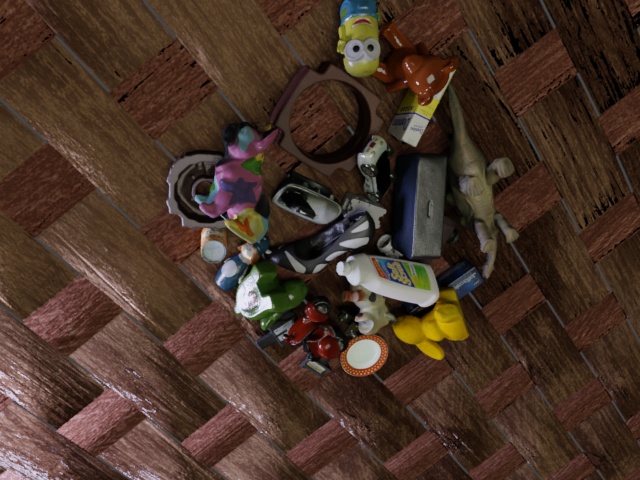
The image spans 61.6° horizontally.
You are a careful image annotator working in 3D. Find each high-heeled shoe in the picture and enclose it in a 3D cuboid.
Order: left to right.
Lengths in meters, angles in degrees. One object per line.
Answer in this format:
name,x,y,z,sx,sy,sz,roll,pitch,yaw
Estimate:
high-heeled shoe,-0.002,-0.004,1.196,0.249,0.086,0.145,0,128,-3

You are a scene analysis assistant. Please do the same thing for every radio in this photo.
radio,0.218,-0.078,1.197,0.073,0.131,0.229,1,98,-14

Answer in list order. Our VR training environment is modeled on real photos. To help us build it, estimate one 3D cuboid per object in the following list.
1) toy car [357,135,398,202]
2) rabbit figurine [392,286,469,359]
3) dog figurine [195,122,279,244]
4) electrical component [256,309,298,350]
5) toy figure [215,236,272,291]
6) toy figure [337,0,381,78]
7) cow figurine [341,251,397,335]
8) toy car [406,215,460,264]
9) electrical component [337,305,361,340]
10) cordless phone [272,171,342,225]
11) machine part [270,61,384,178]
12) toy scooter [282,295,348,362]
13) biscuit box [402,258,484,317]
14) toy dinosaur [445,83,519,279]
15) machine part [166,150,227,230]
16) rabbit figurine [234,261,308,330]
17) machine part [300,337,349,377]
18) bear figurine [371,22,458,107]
toy car,0.123,-0.149,1.159,0.073,0.056,0.201,-52,158,-12
rabbit figurine,0.267,0.207,1.311,0.173,0.122,0.162,-16,127,9
dog figurine,-0.138,-0.125,1.068,0.191,0.109,0.219,35,96,-21
electrical component,-0.100,0.219,1.312,0.119,0.048,0.074,-34,116,2
toy figure,-0.172,0.048,1.214,0.064,0.058,0.154,42,100,-5
toy figure,0.081,-0.407,1.048,0.082,0.089,0.180,-10,75,22
cow figurine,0.120,0.129,1.280,0.127,0.085,0.195,11,78,-31
toy car,0.258,0.025,1.315,0.089,0.053,0.202,28,108,-16
electrical component,0.079,0.204,1.327,0.078,0.102,0.045,28,104,4
cordless phone,-0.015,-0.069,1.137,0.146,0.184,0.088,24,100,-21
machine part,0.013,-0.251,1.122,0.201,0.087,0.201,29,102,-23
toy scooter,-0.016,0.227,1.275,0.135,0.075,0.183,-32,122,-15
biscuit box,0.313,0.132,1.369,0.203,0.059,0.062,-36,116,3
toy dinosaur,0.331,-0.137,1.183,0.105,0.199,0.470,-15,107,-8
machine part,-0.239,-0.106,1.138,0.179,0.056,0.179,-5,112,-12
rabbit figurine,-0.101,0.139,1.235,0.170,0.121,0.159,1,137,-49
machine part,0.018,0.289,1.378,0.084,0.039,0.139,35,103,-15
bear figurine,0.172,-0.343,1.061,0.132,0.196,0.120,31,105,-22
